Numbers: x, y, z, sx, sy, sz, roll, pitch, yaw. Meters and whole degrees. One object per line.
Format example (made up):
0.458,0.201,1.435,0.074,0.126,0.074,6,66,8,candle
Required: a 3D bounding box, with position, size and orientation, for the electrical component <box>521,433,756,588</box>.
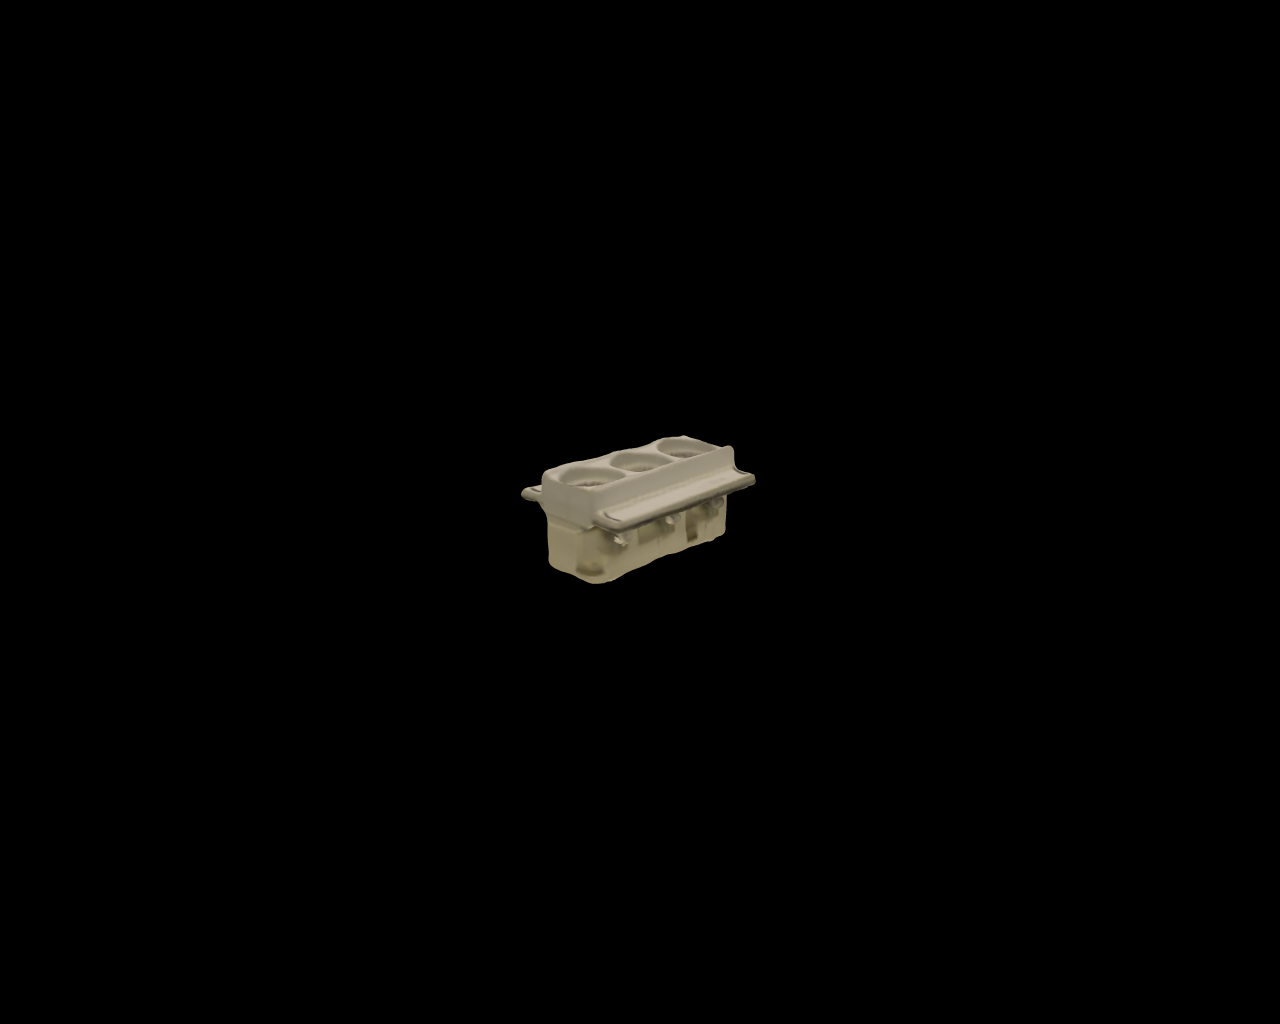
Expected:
0.001,-0.003,0.650,0.079,0.063,0.121,18,26,41,electrical component
